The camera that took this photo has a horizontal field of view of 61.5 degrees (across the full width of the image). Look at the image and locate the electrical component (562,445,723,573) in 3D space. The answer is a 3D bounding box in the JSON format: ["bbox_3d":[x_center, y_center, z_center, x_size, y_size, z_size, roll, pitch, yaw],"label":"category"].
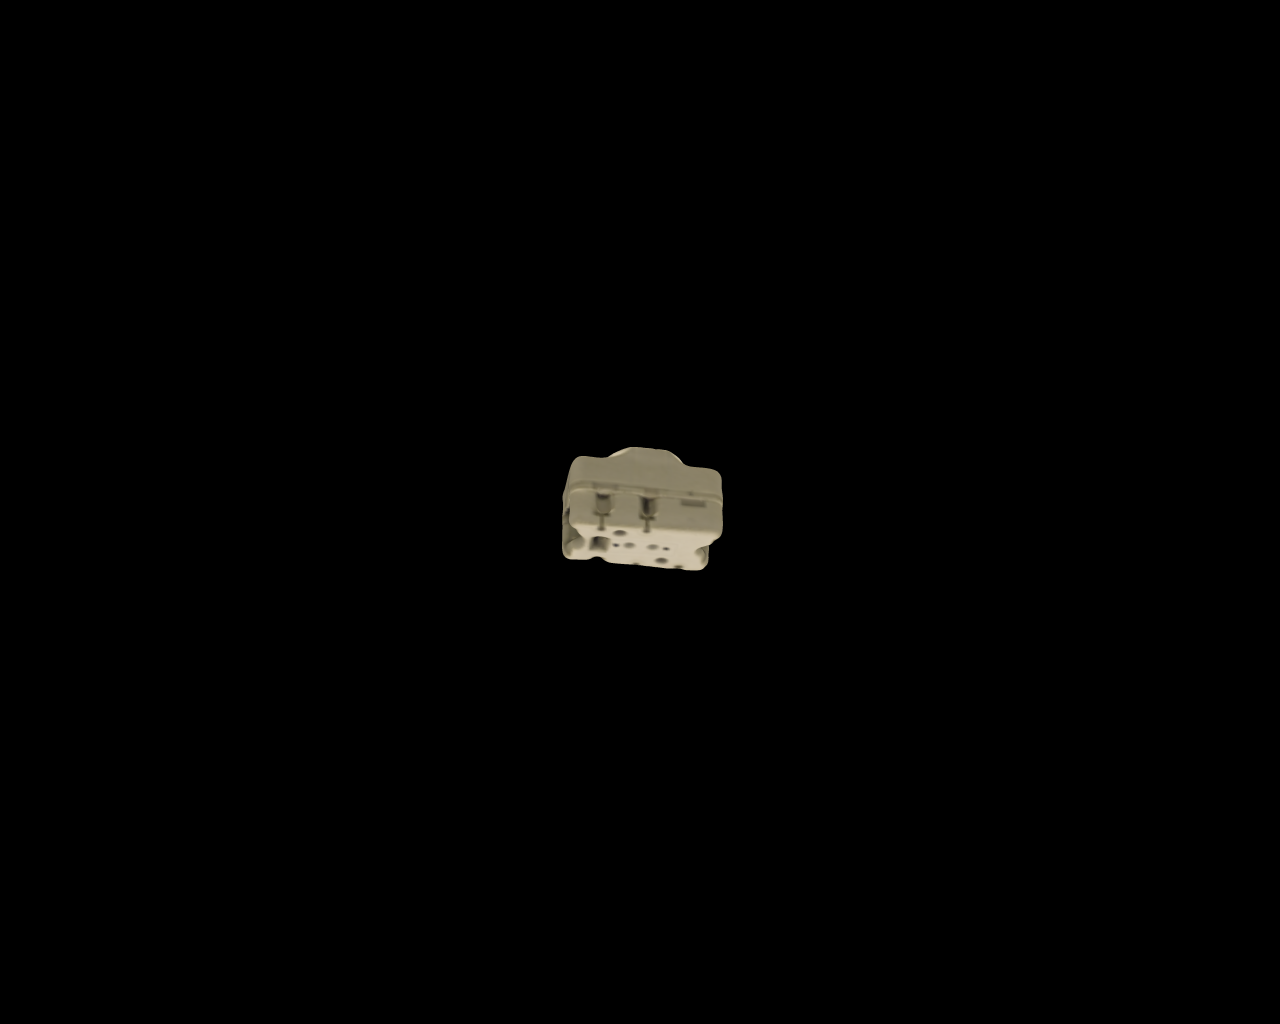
[{"bbox_3d":[0.001,-0.003,0.650,0.089,0.056,0.050,6,-32,-9],"label":"electrical component"}]
